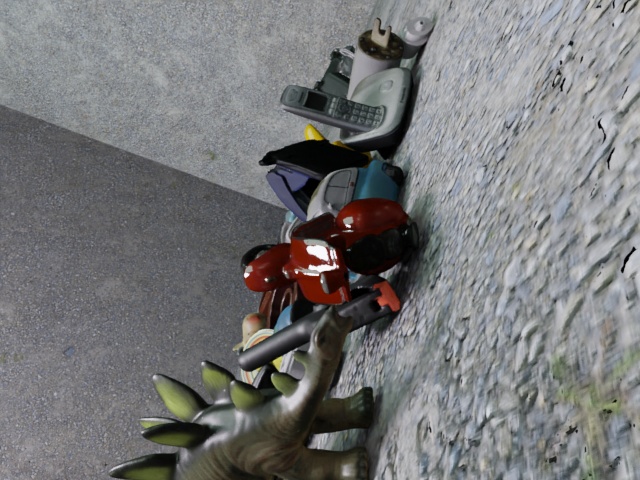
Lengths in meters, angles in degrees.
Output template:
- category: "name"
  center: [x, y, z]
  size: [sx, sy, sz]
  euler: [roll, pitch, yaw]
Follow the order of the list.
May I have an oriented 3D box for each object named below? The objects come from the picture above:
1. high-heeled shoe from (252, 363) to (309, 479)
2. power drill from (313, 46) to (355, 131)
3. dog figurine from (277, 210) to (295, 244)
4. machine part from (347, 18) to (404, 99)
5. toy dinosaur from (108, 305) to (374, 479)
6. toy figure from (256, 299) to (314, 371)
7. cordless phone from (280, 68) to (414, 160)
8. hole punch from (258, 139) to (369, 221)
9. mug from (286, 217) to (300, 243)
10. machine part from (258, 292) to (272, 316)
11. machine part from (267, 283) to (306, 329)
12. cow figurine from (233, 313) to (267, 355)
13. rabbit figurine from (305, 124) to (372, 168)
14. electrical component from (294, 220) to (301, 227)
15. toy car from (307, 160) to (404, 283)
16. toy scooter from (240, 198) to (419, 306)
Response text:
- category: "high-heeled shoe"
  center: [-0.075, 0.240, 0.717]
  size: [0.145, 0.086, 0.248]
  euler: [-132, 42, -62]
- category: "power drill"
  center: [0.070, -0.293, 1.069]
  size: [0.207, 0.086, 0.232]
  euler: [-9, -47, -60]
- category: "dog figurine"
  center: [-0.035, 0.003, 1.158]
  size: [0.219, 0.108, 0.191]
  euler: [117, 168, -75]
- category: "machine part"
  center: [0.089, -0.264, 0.912]
  size: [0.243, 0.079, 0.079]
  euler: [99, -174, -58]
- category: "toy dinosaur"
  center: [-0.089, 0.220, 0.513]
  size: [0.105, 0.198, 0.470]
  euler: [-74, 9, -56]
- category: "toy figure"
  center: [-0.033, 0.148, 0.797]
  size: [0.180, 0.082, 0.089]
  euler: [110, -173, -46]
- category: "cordless phone"
  center: [0.040, -0.210, 0.805]
  size: [0.088, 0.184, 0.146]
  euler: [112, 175, -60]
- category: "hole punch"
  center: [-0.006, -0.085, 0.765]
  size: [0.142, 0.116, 0.092]
  euler: [-31, -43, -42]
- category: "mug"
  center: [0.010, -0.004, 0.810]
  size: [0.107, 0.110, 0.080]
  euler: [-57, -6, -22]
- category: "machine part"
  center: [-0.084, 0.103, 1.328]
  size: [0.201, 0.087, 0.201]
  euler: [119, 170, -46]
- category: "machine part"
  center: [-0.047, 0.121, 0.975]
  size: [0.179, 0.056, 0.179]
  euler: [-164, 90, -72]
- category: "cow figurine"
  center: [-0.129, 0.233, 1.122]
  size: [0.127, 0.086, 0.194]
  euler: [-92, -1, -58]
- category: "rabbit figurine"
  center: [0.031, -0.122, 0.884]
  size: [0.122, 0.162, 0.173]
  euler: [-58, 24, -1]
- category: "electrical component"
  center: [-0.003, -0.003, 0.949]
  size: [0.045, 0.102, 0.078]
  euler: [-66, 16, -2]
- category: "toy car"
  center: [0.038, -0.034, 0.656]
  size: [0.109, 0.103, 0.162]
  euler: [121, 166, -55]
- category: "toy scooter"
  center: [0.023, 0.012, 0.501]
  size: [0.135, 0.184, 0.075]
  euler: [17, 125, 67]
